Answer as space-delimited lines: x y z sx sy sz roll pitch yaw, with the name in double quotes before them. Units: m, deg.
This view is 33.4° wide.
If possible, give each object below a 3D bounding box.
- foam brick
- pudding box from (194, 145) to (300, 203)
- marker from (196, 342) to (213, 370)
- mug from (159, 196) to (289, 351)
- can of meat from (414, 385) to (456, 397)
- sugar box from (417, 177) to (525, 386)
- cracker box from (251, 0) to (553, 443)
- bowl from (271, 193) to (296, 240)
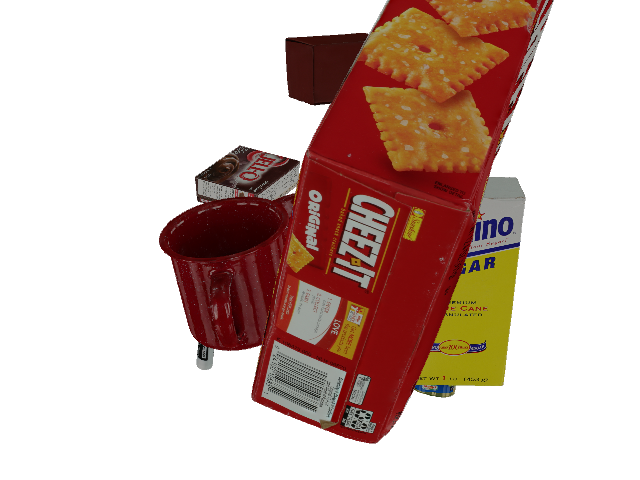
"foam brick" 0.016 -0.146 0.905 0.078 0.051 0.053 -8 20 -25
"pudding box" -0.090 -0.075 1.335 0.090 0.039 0.113 15 34 23
"marker" -0.125 0.095 1.193 0.020 0.121 0.020 6 36 -5
"mug" -0.062 0.031 0.759 0.093 0.081 0.117 -8 29 3
"can of meat" 0.138 0.127 1.267 0.057 0.084 0.102 6 19 2
"sugar box" 0.111 0.035 0.874 0.093 0.176 0.048 0 28 -1
"cracker box" 0.046 -0.037 0.497 0.072 0.213 0.164 21 -42 7
"bowl" 0.019 -0.011 1.064 0.162 0.055 0.162 -6 16 2
